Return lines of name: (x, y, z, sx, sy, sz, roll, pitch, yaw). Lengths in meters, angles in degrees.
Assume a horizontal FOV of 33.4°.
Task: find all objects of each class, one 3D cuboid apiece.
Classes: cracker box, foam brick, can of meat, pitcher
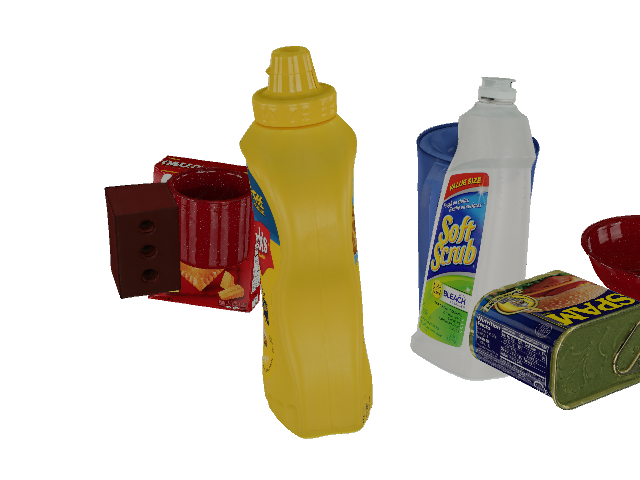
cracker box: (-0.170, -0.008, 1.604, 0.164, 0.214, 0.072, 8, 19, 9)
foam brick: (-0.144, -0.001, 0.871, 0.053, 0.078, 0.051, -8, 29, -16)
can of meat: (0.162, 0.062, 0.710, 0.101, 0.057, 0.084, -13, 23, -31)
pitcher: (0.165, -0.001, 1.208, 0.149, 0.243, 0.145, -5, 26, -10)

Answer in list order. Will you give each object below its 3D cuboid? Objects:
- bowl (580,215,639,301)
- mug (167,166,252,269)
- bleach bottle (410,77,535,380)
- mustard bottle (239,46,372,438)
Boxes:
bowl: (0.362, 0.028, 1.157, 0.162, 0.055, 0.162, -1, 26, 0)
mug: (-0.111, -0.027, 1.120, 0.093, 0.081, 0.117, 7, 26, 6)
bleach bottle: (0.134, -0.014, 0.914, 0.068, 0.251, 0.103, -4, 15, -29)
mustard bottle: (-0.008, -0.003, 0.544, 0.058, 0.192, 0.096, -6, 23, -5)
